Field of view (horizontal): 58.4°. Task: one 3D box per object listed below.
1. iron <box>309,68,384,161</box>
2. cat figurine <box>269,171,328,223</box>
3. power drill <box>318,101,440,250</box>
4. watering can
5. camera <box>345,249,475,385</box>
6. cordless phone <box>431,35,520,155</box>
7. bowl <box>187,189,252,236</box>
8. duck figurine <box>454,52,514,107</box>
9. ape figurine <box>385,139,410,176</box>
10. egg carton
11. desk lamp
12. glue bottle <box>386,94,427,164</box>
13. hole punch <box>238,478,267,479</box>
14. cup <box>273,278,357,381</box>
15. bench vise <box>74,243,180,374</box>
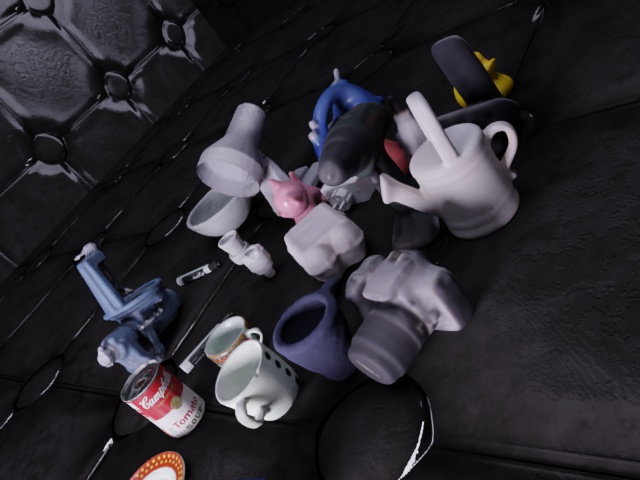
[{"bbox_3d":[0.034,-0.219,1.115,0.118,0.142,0.258,-16,36,39],"label":"iron"},{"bbox_3d":[-0.044,-0.077,1.026,0.067,0.118,0.128,-28,30,23],"label":"cat figurine"},{"bbox_3d":[0.082,-0.084,0.777,0.075,0.209,0.229,-25,31,28],"label":"power drill"},{"bbox_3d":[0.157,-0.096,0.716,0.173,0.194,0.100,-42,27,-4],"label":"watering can"},{"bbox_3d":[0.076,0.083,0.653,0.142,0.101,0.137,4,50,54],"label":"camera"},{"bbox_3d":[0.196,-0.210,0.847,0.147,0.185,0.094,-13,38,41],"label":"cordless phone"},{"bbox_3d":[-0.207,-0.063,1.259,0.167,0.075,0.167,-30,29,19],"label":"bowl"},{"bbox_3d":[0.264,-0.276,0.970,0.104,0.086,0.078,2,49,53],"label":"duck figurine"},{"bbox_3d":[0.106,-0.143,0.964,0.078,0.092,0.076,-45,28,-9],"label":"ape figurine"},{"bbox_3d":[0.008,0.003,0.893,0.107,0.069,0.150,-42,27,-4],"label":"egg carton"},{"bbox_3d":[-0.114,-0.145,1.112,0.117,0.214,0.203,-12,39,43],"label":"desk lamp"},{"bbox_3d":[0.143,-0.138,0.819,0.037,0.173,0.077,-50,29,-18],"label":"glue bottle"},{"bbox_3d":[-0.082,0.282,0.566,0.108,0.091,0.101,-18,34,36],"label":"hole punch"},{"bbox_3d":[0.011,0.114,0.695,0.091,0.095,0.118,-6,42,47],"label":"cup"},{"bbox_3d":[-0.348,0.114,1.013,0.121,0.220,0.207,-35,28,10],"label":"bench vise"}]
